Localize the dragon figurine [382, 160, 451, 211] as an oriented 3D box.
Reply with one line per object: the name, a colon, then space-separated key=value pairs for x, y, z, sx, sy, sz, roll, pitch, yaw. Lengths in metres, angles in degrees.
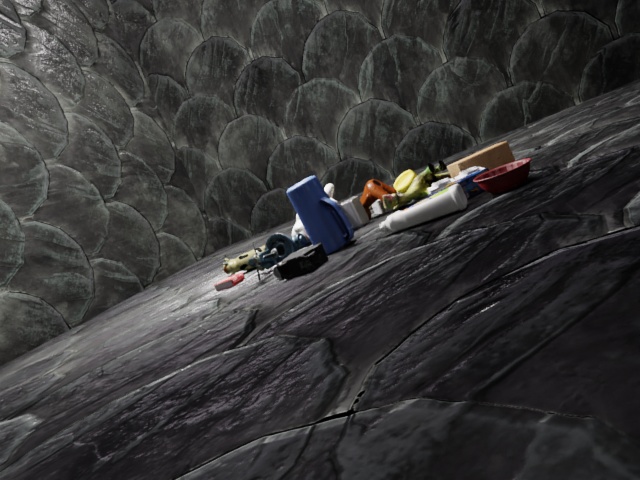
dragon figurine: x=0.366 y=-0.187 z=1.928 sx=0.239 sy=0.123 sz=0.413 roll=-29 pitch=-8 yaw=38

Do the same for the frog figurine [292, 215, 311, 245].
frog figurine: x=-0.071 y=-0.058 z=2.087 sx=0.122 sy=0.159 sz=0.139 roll=-23 pitch=5 yaw=18

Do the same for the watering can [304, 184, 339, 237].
watering can: x=0.006 y=-0.095 z=1.881 sx=0.104 sy=0.223 sz=0.350 roll=15 pitch=10 yaw=3
